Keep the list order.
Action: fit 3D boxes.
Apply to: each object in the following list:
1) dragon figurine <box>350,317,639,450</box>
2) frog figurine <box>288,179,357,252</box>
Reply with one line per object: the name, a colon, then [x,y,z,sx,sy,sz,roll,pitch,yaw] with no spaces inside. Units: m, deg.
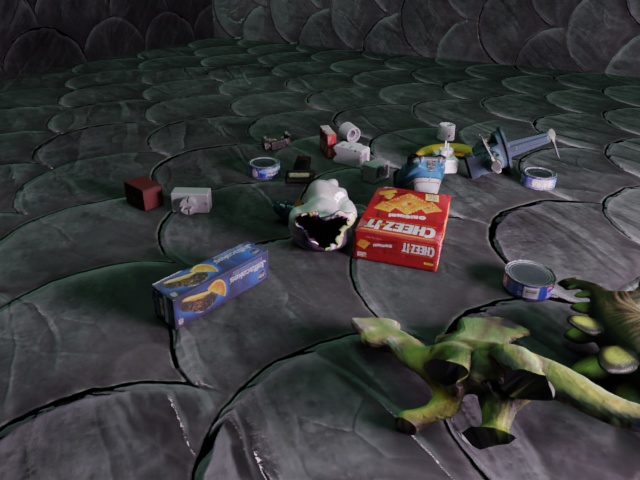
dragon figurine: [0.232,0.152,0.676,0.410,0.120,0.246,3,20,18]
frog figurine: [0.003,-0.052,1.036,0.137,0.120,0.162,-17,28,3]
